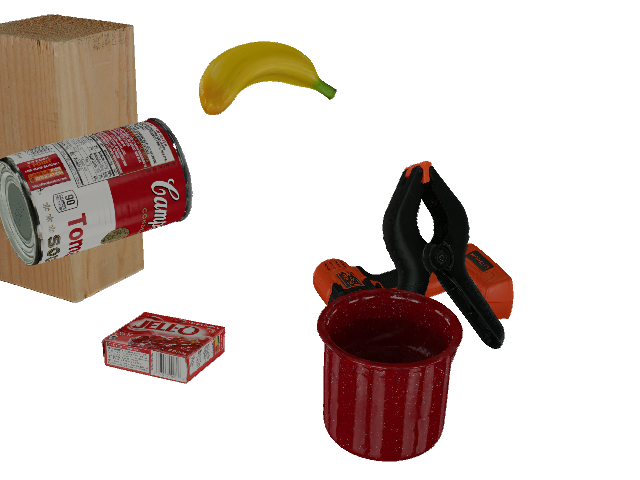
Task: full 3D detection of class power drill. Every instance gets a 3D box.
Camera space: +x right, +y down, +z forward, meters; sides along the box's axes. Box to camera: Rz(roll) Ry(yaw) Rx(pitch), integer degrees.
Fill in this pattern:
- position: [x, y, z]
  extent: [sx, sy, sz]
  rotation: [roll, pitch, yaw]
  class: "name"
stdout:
- position: [0.102, 0.061, 1.112]
  extent: [0.187, 0.057, 0.184]
  rotation: [-7, 27, -17]
  class: "power drill"

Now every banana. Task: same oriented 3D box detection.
- position: [-0.057, -0.153, 0.979]
  extent: [0.070, 0.037, 0.197]
  rotation: [41, 32, 20]
  class: "banana"

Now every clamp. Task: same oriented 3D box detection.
- position: [0.084, 0.023, 0.887]
  extent: [0.120, 0.171, 0.039]
  rotation: [-17, -1, -33]
  class: "clamp"

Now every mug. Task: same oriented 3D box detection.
- position: [0.051, 0.085, 0.707]
  extent: [0.093, 0.081, 0.117]
  rotation: [25, 36, 36]
  class: "mug"

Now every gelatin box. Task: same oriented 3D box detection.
- position: [-0.143, 0.096, 0.977]
  extent: [0.089, 0.030, 0.073]
  rotation: [9, 20, 21]
  class: "gelatin box"

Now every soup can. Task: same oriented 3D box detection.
- position: [-0.139, -0.031, 0.651]
  extent: [0.102, 0.068, 0.069]
  rotation: [-19, 10, -30]
  class: "soup can"

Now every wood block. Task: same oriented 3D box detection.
- position: [-0.206, -0.068, 0.854]
  extent: [0.091, 0.206, 0.090]
  rotation: [13, 24, 27]
  class: "wood block"
